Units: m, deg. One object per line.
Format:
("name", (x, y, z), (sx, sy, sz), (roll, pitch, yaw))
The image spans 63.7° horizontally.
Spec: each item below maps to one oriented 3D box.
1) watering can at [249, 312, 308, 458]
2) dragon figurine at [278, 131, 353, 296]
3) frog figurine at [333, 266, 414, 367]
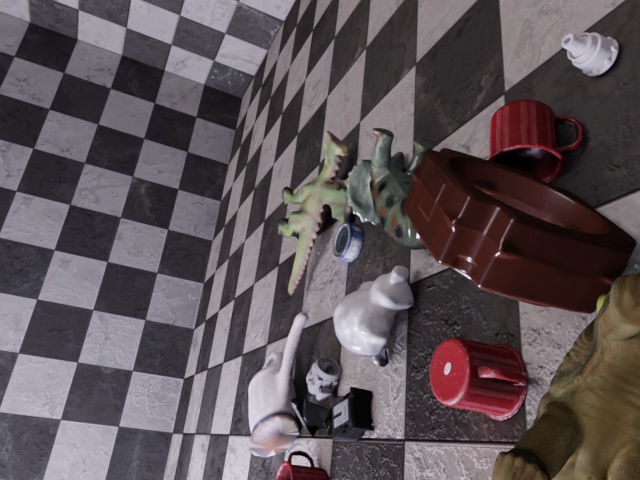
("watering can", (-0.098, 0.349, 1.196), (0.230, 0.104, 0.341), (-104, 35, -51))
("dragon figurine", (0.004, -0.064, 1.278), (0.241, 0.122, 0.413), (-9, 75, 59))
("frog figurine", (0.091, 0.116, 0.878), (0.140, 0.123, 0.156), (-70, -4, -56))
